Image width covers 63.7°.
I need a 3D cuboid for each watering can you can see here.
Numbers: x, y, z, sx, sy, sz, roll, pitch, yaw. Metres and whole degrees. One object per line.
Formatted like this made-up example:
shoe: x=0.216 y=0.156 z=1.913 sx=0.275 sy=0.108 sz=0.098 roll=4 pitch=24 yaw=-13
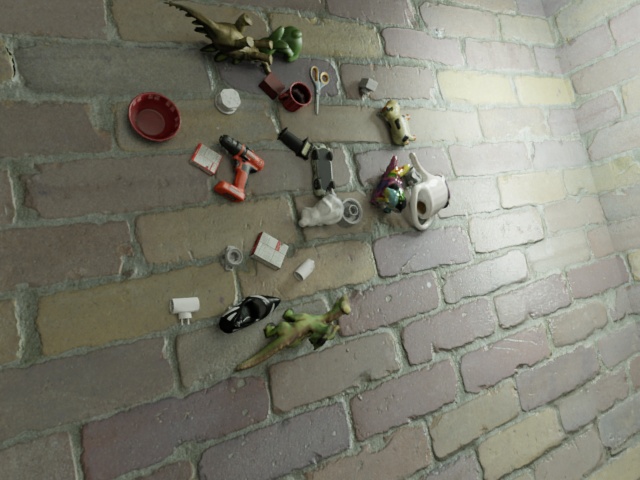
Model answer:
watering can: x=0.440 y=-0.212 z=2.108 sx=0.227 sy=0.104 sz=0.342 roll=-27 pitch=119 yaw=-40

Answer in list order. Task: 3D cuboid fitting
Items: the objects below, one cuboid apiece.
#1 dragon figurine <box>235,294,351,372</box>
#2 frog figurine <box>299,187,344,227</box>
dragon figurine: x=-0.055 y=0.299 z=1.617 sx=0.417 sy=0.241 sz=0.121 roll=-37 pitch=104 yaw=-36
frog figurine: x=0.006 y=-0.092 z=1.820 sx=0.123 sy=0.135 sz=0.162 roll=44 pitch=56 yaw=3
